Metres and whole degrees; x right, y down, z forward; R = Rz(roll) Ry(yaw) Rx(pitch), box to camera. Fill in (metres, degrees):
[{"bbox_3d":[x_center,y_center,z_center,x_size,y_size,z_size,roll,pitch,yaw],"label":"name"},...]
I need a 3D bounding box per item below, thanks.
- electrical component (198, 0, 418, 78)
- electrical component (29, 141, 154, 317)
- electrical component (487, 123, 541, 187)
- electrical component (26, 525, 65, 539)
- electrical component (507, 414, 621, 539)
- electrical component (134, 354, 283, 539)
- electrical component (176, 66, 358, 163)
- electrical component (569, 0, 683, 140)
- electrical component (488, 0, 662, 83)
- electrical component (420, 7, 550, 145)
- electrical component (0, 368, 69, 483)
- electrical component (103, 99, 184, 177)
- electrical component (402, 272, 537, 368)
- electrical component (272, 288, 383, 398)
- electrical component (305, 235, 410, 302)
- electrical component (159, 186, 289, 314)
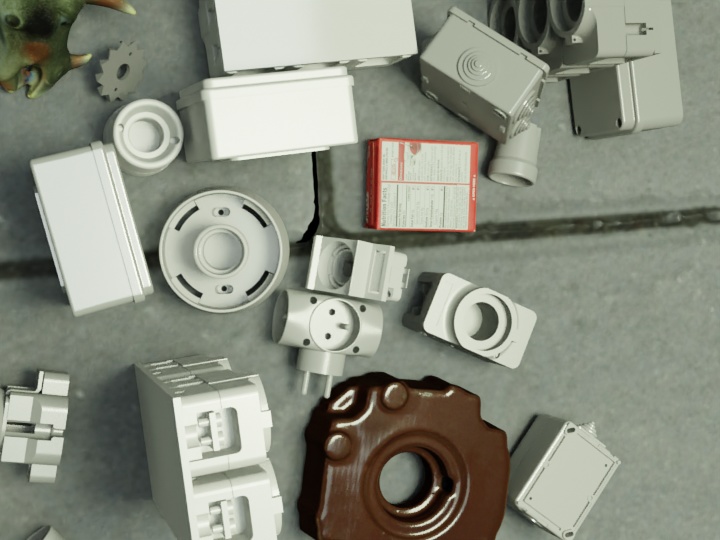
[{"bbox_3d":[-0.042,-0.196,0.812,0.150,0.062,0.089,-9,94,-18],"label":"electrical component"},{"bbox_3d":[-0.188,-0.028,0.744,0.056,0.109,0.108,-16,97,-15],"label":"electrical component"},{"bbox_3d":[0.129,-0.096,0.885,0.040,0.040,0.046,15,81,-19],"label":"electrical component"},{"bbox_3d":[-0.227,0.238,0.772,0.079,0.043,0.077,-42,104,-13],"label":"electrical component"},{"bbox_3d":[0.163,0.165,0.893,0.062,0.061,0.096,38,80,-14],"label":"electrical component"},{"bbox_3d":[-0.106,0.121,0.734,0.060,0.186,0.105,-8,94,-18],"label":"electrical component"},{"bbox_3d":[-0.069,-0.111,0.781,0.109,0.109,0.056,-9,97,-18],"label":"electrical component"},{"bbox_3d":[0.216,-0.168,0.892,0.057,0.078,0.113,-9,95,-21],"label":"electrical component"},{"bbox_3d":[0.161,-0.199,0.834,0.062,0.150,0.089,-5,93,-19],"label":"electrical component"},{"bbox_3d":[0.094,-0.147,0.834,0.100,0.099,0.048,34,85,9],"label":"electrical component"},{"bbox_3d":[-0.240,0.108,0.757,0.057,0.058,0.078,8,89,-22],"label":"electrical component"},{"bbox_3d":[-0.157,-0.097,0.784,0.055,0.047,0.055,-1,92,-19],"label":"electrical component"},{"bbox_3d":[0.090,0.040,0.867,0.089,0.056,0.050,24,84,-18],"label":"electrical component"},{"bbox_3d":[-0.028,0.059,0.833,0.077,0.044,0.079,10,88,-19],"label":"electrical component"},{"bbox_3d":[0.000,0.000,0.827,0.064,0.081,0.042,10,89,-47],"label":"electrical component"},{"bbox_3d":[-0.102,-0.015,0.809,0.099,0.064,0.099,0,92,-5],"label":"electrical component"}]
